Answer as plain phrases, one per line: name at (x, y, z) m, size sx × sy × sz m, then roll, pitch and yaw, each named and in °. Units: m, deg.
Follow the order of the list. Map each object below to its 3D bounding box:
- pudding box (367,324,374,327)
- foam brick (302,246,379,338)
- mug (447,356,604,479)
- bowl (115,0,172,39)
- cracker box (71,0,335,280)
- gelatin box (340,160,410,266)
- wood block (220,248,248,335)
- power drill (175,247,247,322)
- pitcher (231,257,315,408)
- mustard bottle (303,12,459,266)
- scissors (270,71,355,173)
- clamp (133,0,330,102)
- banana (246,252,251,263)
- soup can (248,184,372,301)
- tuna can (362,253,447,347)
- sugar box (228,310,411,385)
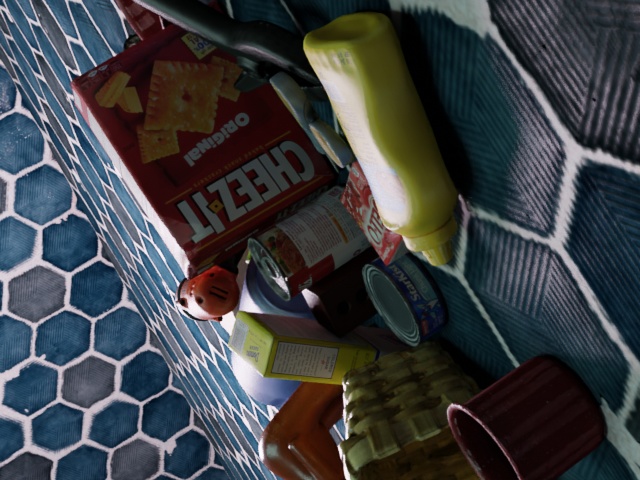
pudding box at (0.062, 0.152, 1.176) m, size 0.090 × 0.039 × 0.113 m, roll 54°, pitch 164°, yaw 16°
foam brick at (0.029, 0.046, 1.012) m, size 0.051 × 0.078 × 0.053 m, roll 27°, pitch 147°, yaw 61°
mug at (0.150, 0.139, 0.803) m, size 0.093 × 0.081 × 0.117 m, roll 62°, pitch 164°, yaw -14°
bowl at (-0.175, -0.272, 1.081) m, size 0.162 × 0.055 × 0.162 m, roll 52°, pitch 163°, yaw 23°
cracker box at (-0.112, -0.097, 1.015) m, size 0.214 × 0.164 × 0.072 m, roll 56°, pitch 166°, yaw 10°
gelatin box at (0.052, -0.026, 0.892) m, size 0.073 × 0.030 × 0.089 m, roll 55°, pitch 164°, yaw 12°
wood block at (-0.102, 0.034, 1.367) m, size 0.091 × 0.090 × 0.206 m, roll 40°, pitch 155°, yaw 49°
power drill at (-0.095, -0.003, 1.112) m, size 0.057 × 0.187 × 0.185 m, roll 23°, pitch 170°, yaw -14°
pitcher at (-0.035, 0.081, 1.204) m, size 0.149 × 0.145 × 0.243 m, roll 33°, pitch 154°, yaw 11°
mustard bottle at (0.053, -0.065, 0.763) m, size 0.191 × 0.058 × 0.096 m, roll 65°, pitch 168°, yaw -21°
scissors at (0.011, -0.072, 0.873) m, size 0.096 × 0.016 × 0.201 m, roll 50°, pitch 180°, yaw 29°
clamp at (-0.056, -0.157, 0.870) m, size 0.164 × 0.036 × 0.210 m, roll 34°, pitch 172°, yaw -41°
banana at (-0.117, -0.065, 1.254) m, size 0.198 × 0.069 × 0.037 m, roll 48°, pitch 147°, yaw 8°
soup can at (-0.006, 0.001, 0.986) m, size 0.068 × 0.102 × 0.068 m, roll 51°, pitch 163°, yaw 22°
tuna can at (0.076, 0.051, 0.956) m, size 0.086 × 0.033 × 0.086 m, roll 52°, pitch 163°, yaw 23°
sugar box at (0.009, 0.109, 1.035) m, size 0.093 × 0.176 × 0.048 m, roll 29°, pitch 104°, yaw 61°
